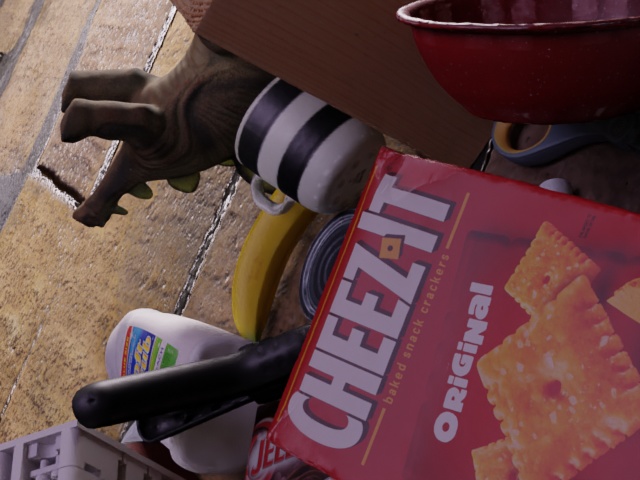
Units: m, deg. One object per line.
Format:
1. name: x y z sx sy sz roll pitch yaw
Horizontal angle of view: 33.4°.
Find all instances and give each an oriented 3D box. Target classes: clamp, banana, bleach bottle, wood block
1. clamp: -0.040 0.081 0.649 0.210 0.164 0.036 -20 76 6
2. banana: -0.021 -0.004 0.808 0.070 0.037 0.198 32 102 30
3. bleach bottle: -0.124 0.111 0.861 0.251 0.068 0.102 4 86 63
4. wood block: 0.021 -0.133 0.658 0.091 0.205 0.090 -57 31 15

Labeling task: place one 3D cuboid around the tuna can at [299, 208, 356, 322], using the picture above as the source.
1. tuna can: 0.023 0.022 0.719 0.086 0.033 0.086 -36 41 40

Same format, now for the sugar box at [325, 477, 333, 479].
1. sugar box: 0.035 0.211 0.514 0.048 0.093 0.176 -43 37 35

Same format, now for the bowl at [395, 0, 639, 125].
1. bowl: 0.120 -0.096 0.546 0.162 0.161 0.055 29 128 60

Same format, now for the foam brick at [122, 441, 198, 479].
1. foam brick: -0.140 0.199 0.818 0.051 0.052 0.078 43 109 30

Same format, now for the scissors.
1. scissors: 0.151 -0.049 0.584 0.096 0.016 0.202 -48 34 24

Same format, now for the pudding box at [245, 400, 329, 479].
1. pudding box: -0.005 0.143 0.675 0.114 0.039 0.090 -25 49 49

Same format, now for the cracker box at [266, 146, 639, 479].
1. cracker box: 0.094 0.060 0.487 0.214 0.072 0.164 20 87 40

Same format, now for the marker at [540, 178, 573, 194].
1. marker: 0.132 0.020 0.565 0.020 0.020 0.121 -37 41 40
